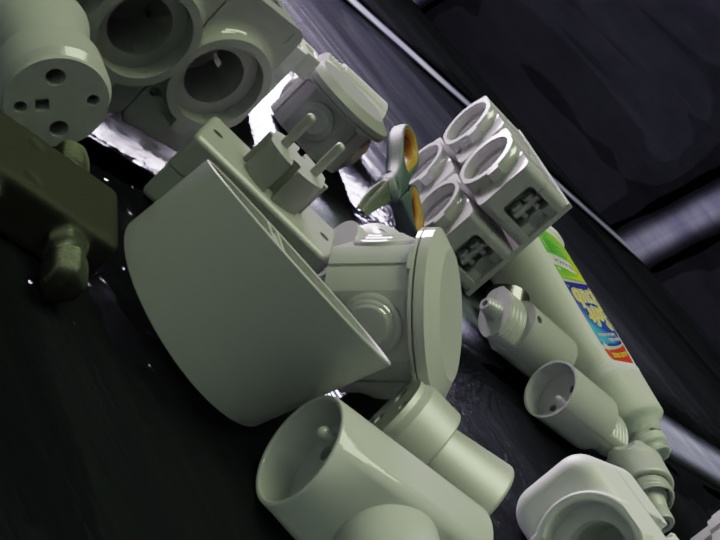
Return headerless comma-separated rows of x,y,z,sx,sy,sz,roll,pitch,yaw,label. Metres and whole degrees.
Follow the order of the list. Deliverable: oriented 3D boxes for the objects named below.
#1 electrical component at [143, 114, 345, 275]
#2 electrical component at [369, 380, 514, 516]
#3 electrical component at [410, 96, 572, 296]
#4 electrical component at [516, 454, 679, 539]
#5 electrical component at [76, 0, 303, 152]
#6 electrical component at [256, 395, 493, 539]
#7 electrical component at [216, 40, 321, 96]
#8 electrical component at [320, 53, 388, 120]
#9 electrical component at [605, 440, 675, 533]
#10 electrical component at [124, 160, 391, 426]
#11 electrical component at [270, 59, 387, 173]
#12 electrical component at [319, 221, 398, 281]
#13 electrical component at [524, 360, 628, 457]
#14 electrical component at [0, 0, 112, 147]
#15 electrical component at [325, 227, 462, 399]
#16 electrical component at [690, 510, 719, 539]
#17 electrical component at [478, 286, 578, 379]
-0.041,-0.039,0.498,0.083,0.076,0.047,44,15,-11,electrical component
0.030,0.080,0.449,0.055,0.045,0.045,46,15,-4,electrical component
0.096,-0.071,0.898,0.060,0.105,0.186,43,15,-20,electrical component
0.124,0.141,0.533,0.059,0.054,0.095,27,24,-52,electrical component
-0.110,-0.127,0.507,0.150,0.089,0.061,30,23,-48,electrical component
0.008,0.091,0.362,0.077,0.043,0.079,40,17,-25,electrical component
-0.074,-0.147,0.720,0.078,0.057,0.058,38,17,-29,electrical component
-0.020,-0.152,0.912,0.081,0.043,0.043,39,17,-27,electrical component
0.190,0.148,0.719,0.043,0.043,0.062,38,18,-30,electrical component
-0.038,0.007,0.398,0.099,0.064,0.099,56,10,-15,electrical component
-0.022,-0.113,0.790,0.080,0.051,0.080,43,15,-15,electrical component
0.000,0.000,0.572,0.079,0.044,0.077,40,16,-25,electrical component
0.155,0.100,0.745,0.081,0.043,0.043,37,18,-32,electrical component
-0.127,-0.082,0.434,0.045,0.045,0.055,32,21,-44,electrical component
0.017,0.021,0.494,0.080,0.051,0.080,-1,90,-75,electrical component
0.238,0.192,0.713,0.048,0.055,0.066,47,15,0,electrical component
0.116,0.045,0.778,0.081,0.043,0.043,39,17,-28,electrical component
